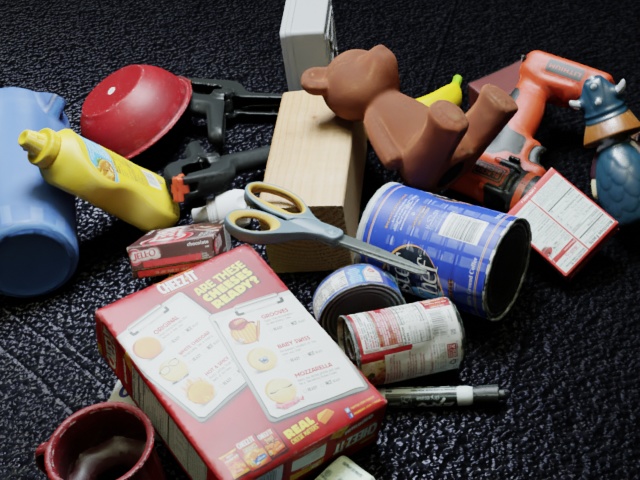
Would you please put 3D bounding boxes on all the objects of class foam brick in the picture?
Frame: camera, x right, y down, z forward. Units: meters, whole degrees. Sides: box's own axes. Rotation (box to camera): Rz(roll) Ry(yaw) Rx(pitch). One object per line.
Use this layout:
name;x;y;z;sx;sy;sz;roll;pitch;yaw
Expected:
foam brick;0.218;-0.164;1.238;0.078;0.053;0.051;-26;43;-14

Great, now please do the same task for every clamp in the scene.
clamp;-0.107;-0.169;1.323;0.164;0.036;0.210;-17;30;-29
clamp;-0.133;-0.082;1.213;0.120;0.039;0.171;2;17;29

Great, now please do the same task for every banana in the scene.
banana;0.089;-0.147;1.266;0.197;0.037;0.070;-17;24;-7

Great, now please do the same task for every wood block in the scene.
wood block;-0.004;-0.069;1.157;0.090;0.091;0.206;-3;42;10

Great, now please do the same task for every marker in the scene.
marker;0.104;0.140;0.952;0.121;0.020;0.020;-3;42;10

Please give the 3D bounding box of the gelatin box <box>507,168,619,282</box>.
gelatin box;0.235;-0.015;1.045;0.073;0.030;0.089;-47;69;2

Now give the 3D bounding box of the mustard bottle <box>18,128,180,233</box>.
mustard bottle;-0.241;-0.070;1.144;0.058;0.191;0.096;-47;46;13

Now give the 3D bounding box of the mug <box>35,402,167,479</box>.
mug;-0.188;0.198;0.910;0.117;0.081;0.093;3;43;16

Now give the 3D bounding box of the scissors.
scissors;-0.007;0.001;0.998;0.202;0.016;0.096;32;44;30

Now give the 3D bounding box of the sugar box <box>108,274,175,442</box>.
sugar box;-0.130;0.111;1.021;0.093;0.048;0.176;3;42;16

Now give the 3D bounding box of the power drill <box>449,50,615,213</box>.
power drill;0.238;-0.103;1.130;0.185;0.057;0.187;26;69;26

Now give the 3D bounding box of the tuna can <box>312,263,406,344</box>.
tuna can;0.036;0.064;1.002;0.086;0.086;0.034;-15;40;-3

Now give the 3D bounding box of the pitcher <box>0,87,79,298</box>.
pitcher;-0.344;-0.046;1.200;0.144;0.149;0.243;-5;43;-15

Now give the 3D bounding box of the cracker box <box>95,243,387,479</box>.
cracker box;-0.072;0.120;0.931;0.163;0.072;0.214;-25;54;-29

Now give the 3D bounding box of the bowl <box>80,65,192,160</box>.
bowl;-0.238;-0.164;1.308;0.162;0.055;0.162;-24;36;19

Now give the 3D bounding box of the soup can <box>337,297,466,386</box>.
soup can;0.073;0.093;0.965;0.102;0.068;0.068;-10;40;-12

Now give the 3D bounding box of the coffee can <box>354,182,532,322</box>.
coffee can;0.119;0.010;1.030;0.140;0.103;0.102;17;49;29

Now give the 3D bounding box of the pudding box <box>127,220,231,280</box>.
pudding box;-0.143;0.008;1.106;0.090;0.039;0.113;-8;7;4
